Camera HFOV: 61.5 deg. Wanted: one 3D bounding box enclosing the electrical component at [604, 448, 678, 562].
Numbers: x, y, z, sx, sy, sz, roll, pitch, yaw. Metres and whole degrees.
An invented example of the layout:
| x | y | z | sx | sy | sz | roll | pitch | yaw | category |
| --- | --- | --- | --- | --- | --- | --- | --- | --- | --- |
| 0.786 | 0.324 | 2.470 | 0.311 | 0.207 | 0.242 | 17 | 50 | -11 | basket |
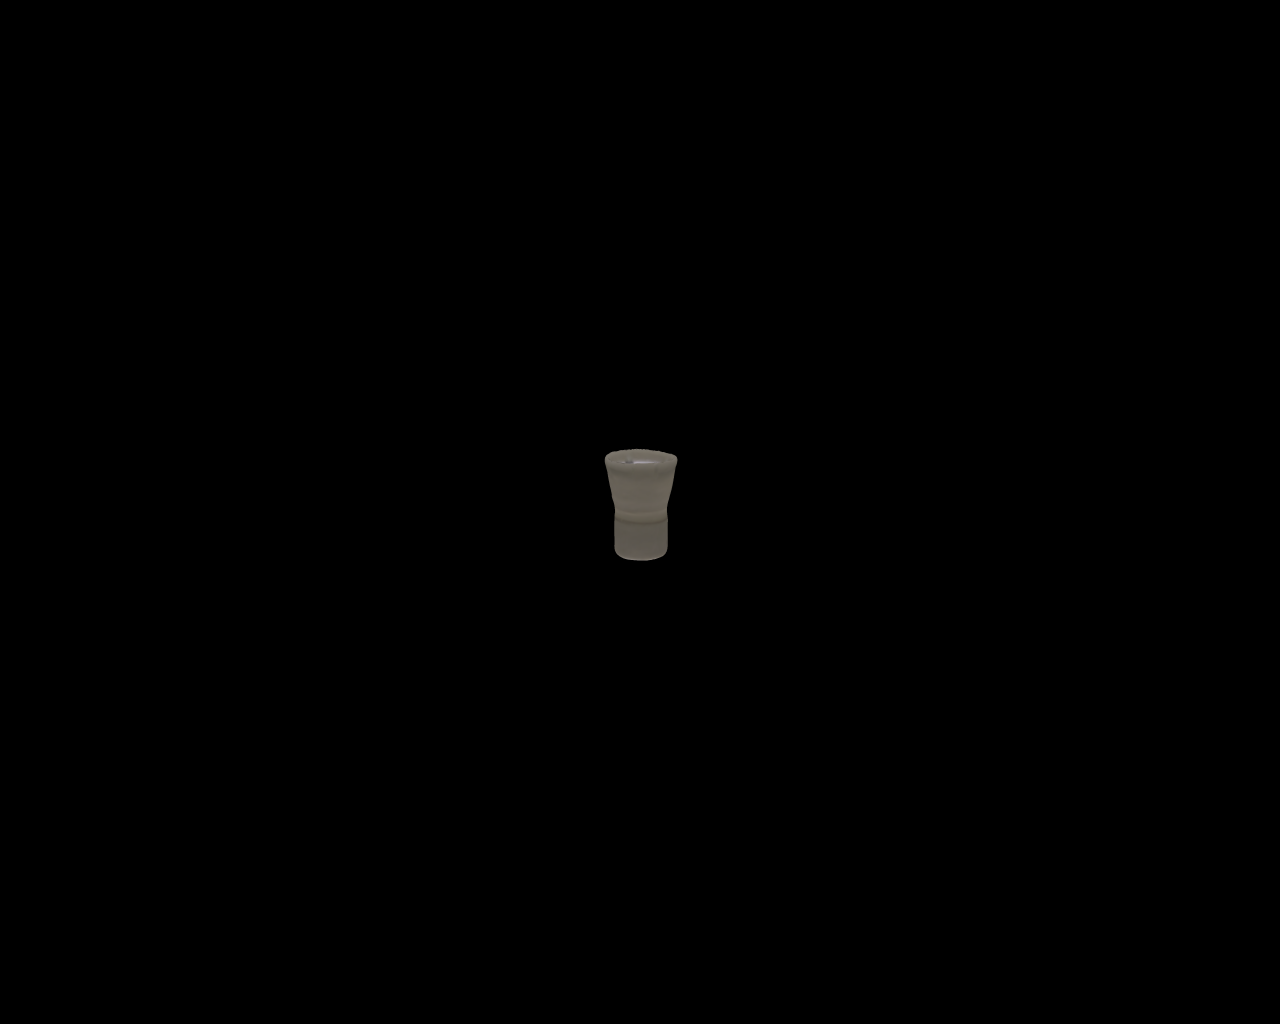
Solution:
| x | y | z | sx | sy | sz | roll | pitch | yaw | category |
| --- | --- | --- | --- | --- | --- | --- | --- | --- | --- |
| 0.001 | -0.003 | 0.650 | 0.044 | 0.065 | 0.044 | 0 | 17 | 0 | electrical component |
